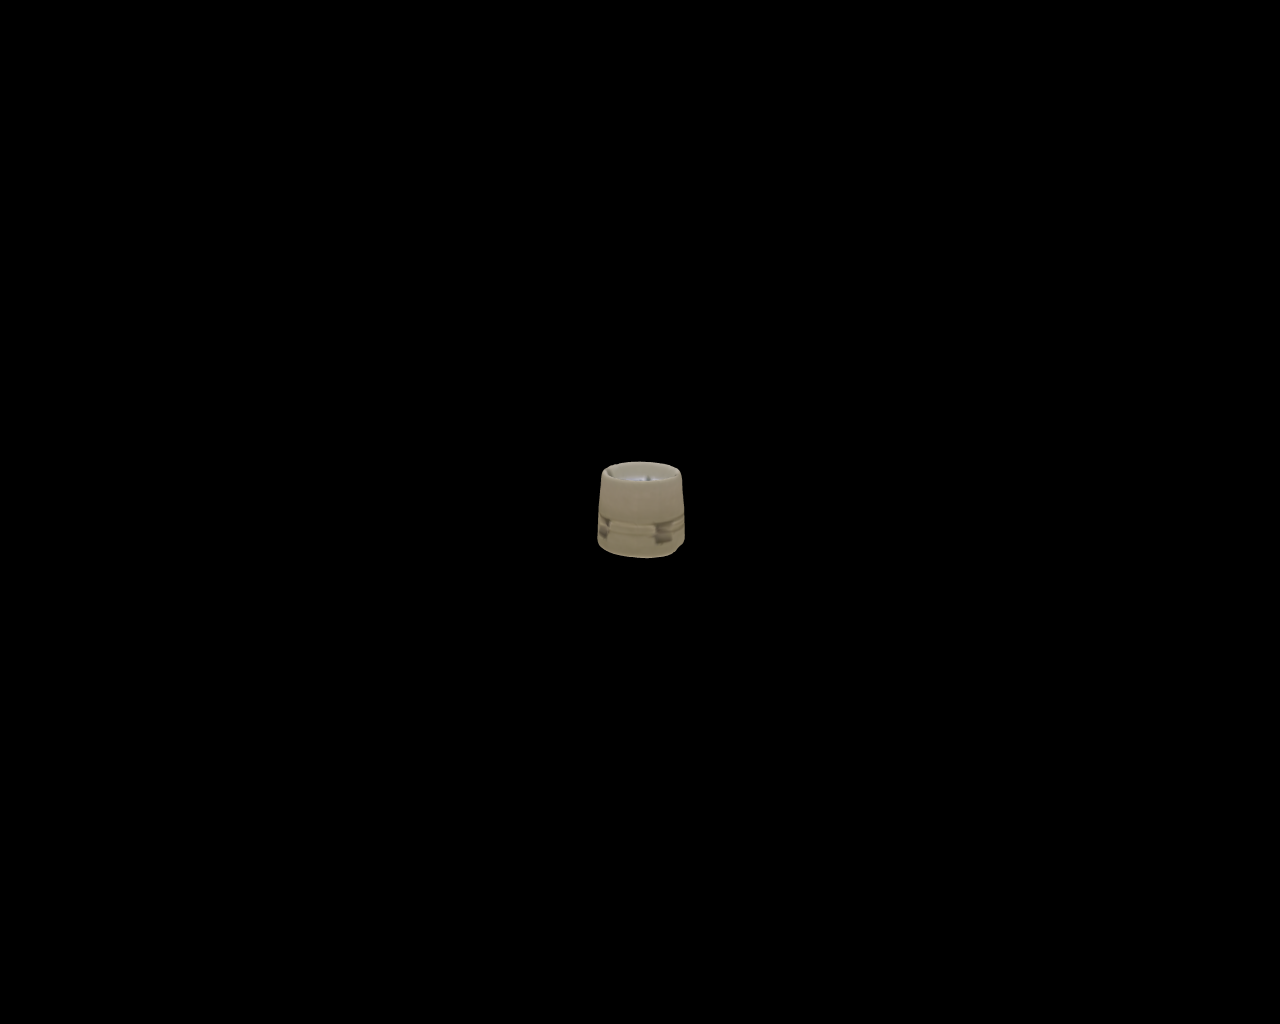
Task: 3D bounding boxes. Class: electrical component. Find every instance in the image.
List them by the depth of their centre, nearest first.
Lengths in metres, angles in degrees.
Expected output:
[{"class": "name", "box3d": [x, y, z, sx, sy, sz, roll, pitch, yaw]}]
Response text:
[{"class": "electrical component", "box3d": [0.001, -0.003, 0.650, 0.055, 0.047, 0.055, 0, 17, 0]}]
